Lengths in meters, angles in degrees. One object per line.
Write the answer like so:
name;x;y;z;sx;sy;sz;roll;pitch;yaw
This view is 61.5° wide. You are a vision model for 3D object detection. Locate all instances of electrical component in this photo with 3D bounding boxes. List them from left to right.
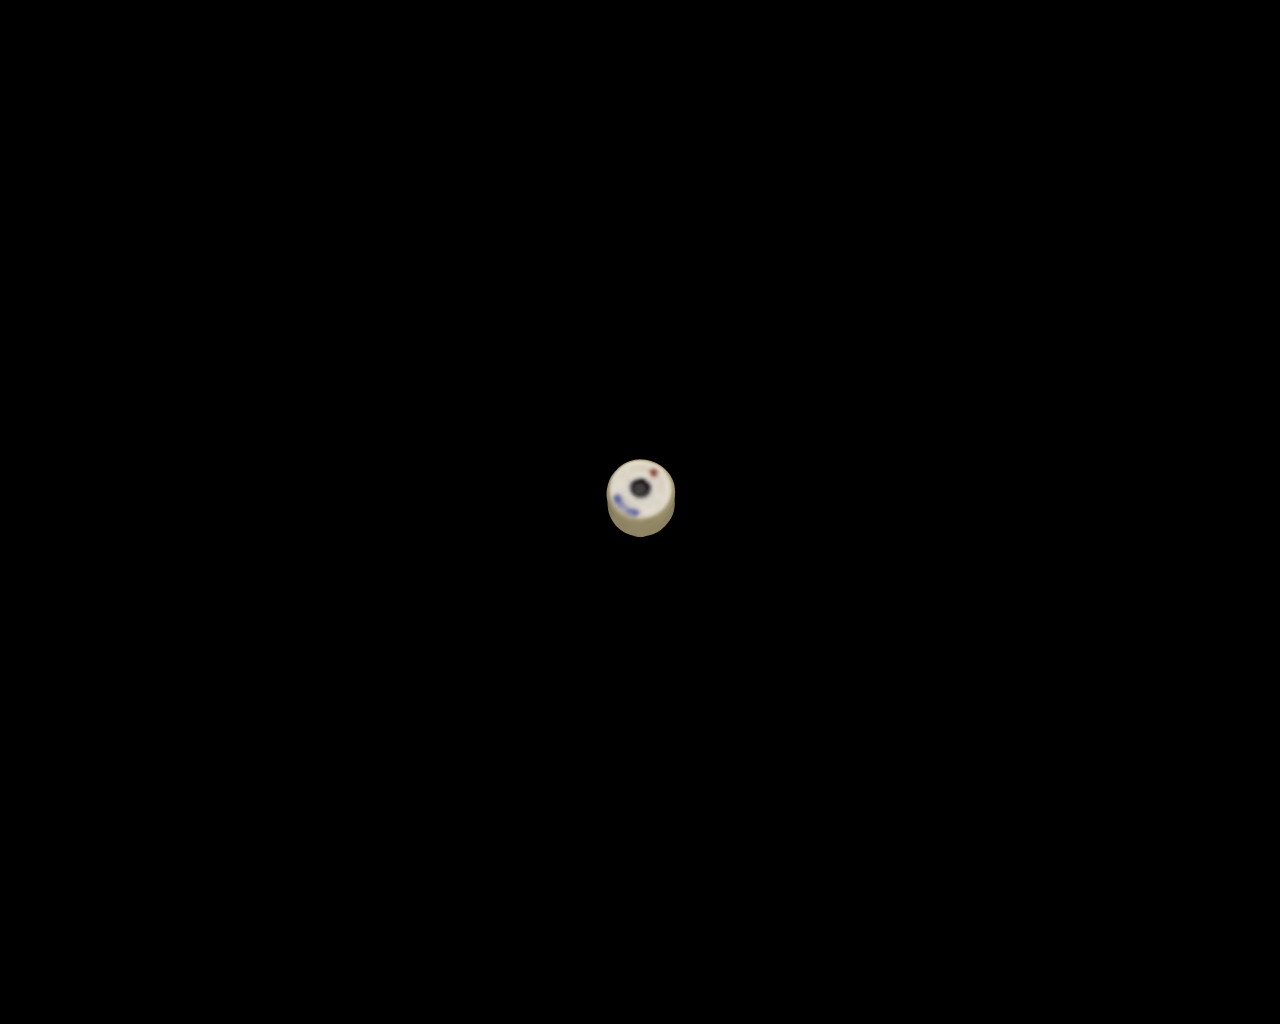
electrical component;0.001;-0.003;0.650;0.040;0.040;0.078;0;-20;0
